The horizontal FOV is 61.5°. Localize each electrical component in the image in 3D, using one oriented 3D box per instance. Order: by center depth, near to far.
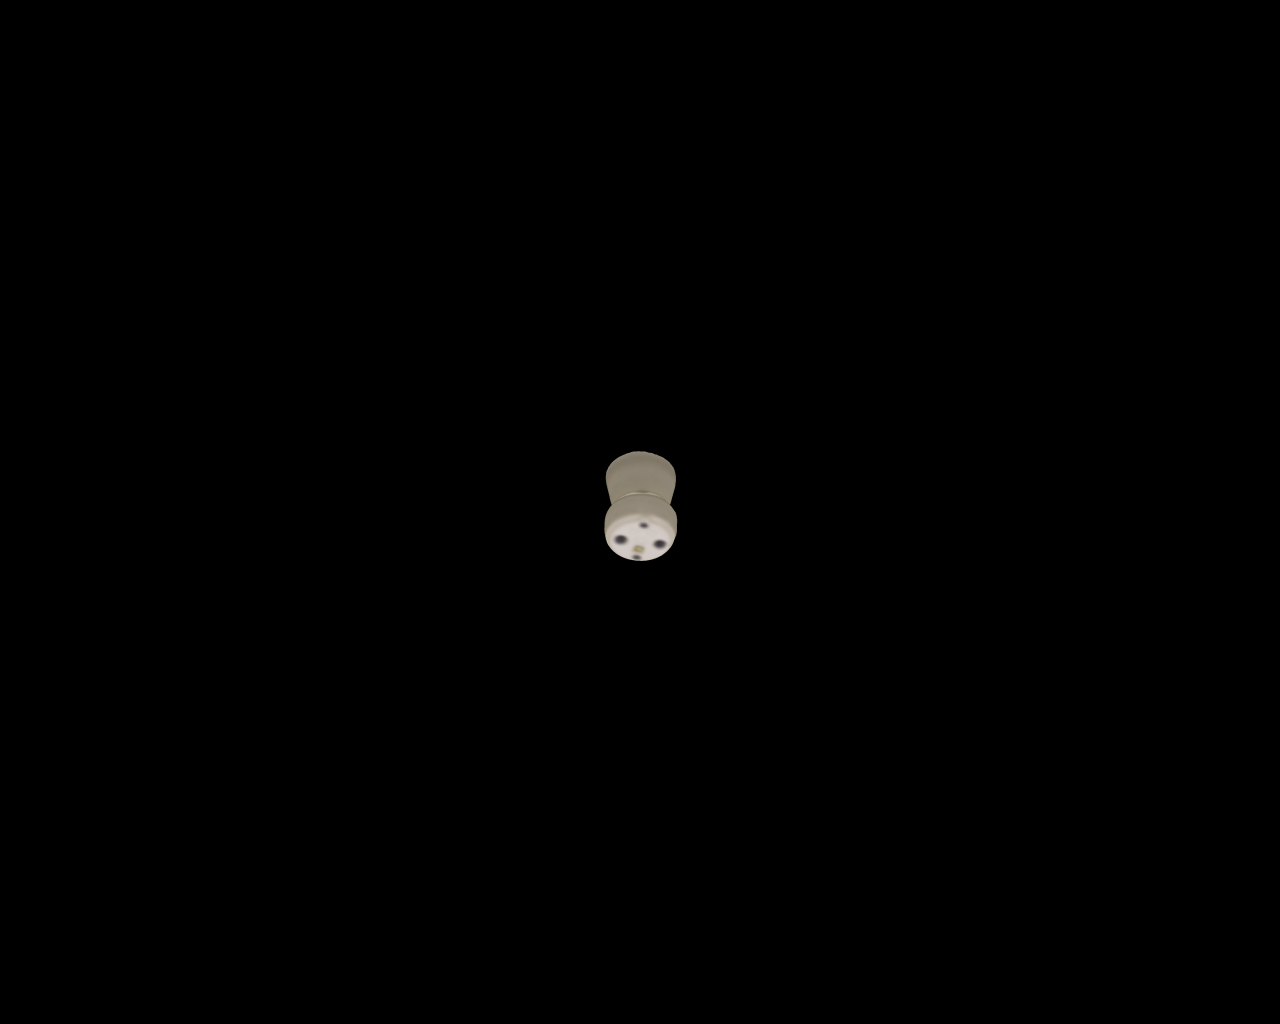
[{"bbox_3d":[0.001,-0.003,0.650,0.045,0.055,0.044,0,-43,0],"label":"electrical component"}]
